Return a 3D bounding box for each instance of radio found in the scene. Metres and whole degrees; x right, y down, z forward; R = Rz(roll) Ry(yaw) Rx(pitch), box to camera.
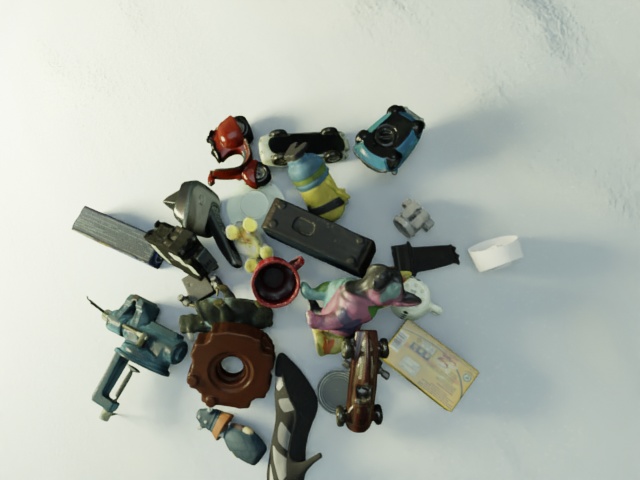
[{"bbox_3d":[-0.002,-0.003,1.095,0.230,0.131,0.073,23,82,9],"label":"radio"}]

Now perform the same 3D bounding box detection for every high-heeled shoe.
[{"bbox_3d":[-0.075,0.361,1.060,0.145,0.086,0.249,-39,54,26],"label":"high-heeled shoe"}]

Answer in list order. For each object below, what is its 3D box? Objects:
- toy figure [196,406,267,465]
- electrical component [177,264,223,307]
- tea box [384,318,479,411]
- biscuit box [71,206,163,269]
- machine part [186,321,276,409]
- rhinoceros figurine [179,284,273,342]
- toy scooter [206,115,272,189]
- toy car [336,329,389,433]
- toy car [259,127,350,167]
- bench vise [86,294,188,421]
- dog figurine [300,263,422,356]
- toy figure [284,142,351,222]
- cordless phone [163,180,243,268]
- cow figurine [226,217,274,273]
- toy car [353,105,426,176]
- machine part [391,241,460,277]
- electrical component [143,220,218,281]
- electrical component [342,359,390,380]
[{"bbox_3d":[-0.177,0.379,1.055,0.155,0.057,0.064,32,75,17],"label":"toy figure"},{"bbox_3d":[-0.253,0.100,1.137,0.102,0.045,0.078,-24,77,-2],"label":"electrical component"},{"bbox_3d":[0.210,0.243,1.050,0.170,0.068,0.098,39,82,12],"label":"tea box"},{"bbox_3d":[-0.432,-0.005,1.171,0.203,0.059,0.063,23,77,10],"label":"biscuit box"},{"bbox_3d":[-0.172,0.246,1.049,0.179,0.056,0.179,-1,104,-3],"label":"machine part"},{"bbox_3d":[-0.191,0.153,1.095,0.190,0.112,0.073,-5,31,-10],"label":"rhinoceros figurine"},{"bbox_3d":[-0.199,-0.184,1.186,0.135,0.075,0.184,-22,78,-10],"label":"toy scooter"},{"bbox_3d":[0.080,0.266,1.005,0.089,0.053,0.202,4,102,-8],"label":"toy car"},{"bbox_3d":[-0.033,-0.202,1.176,0.202,0.056,0.073,-5,72,-14],"label":"toy car"},{"bbox_3d":[-0.389,0.236,1.079,0.224,0.128,0.240,23,75,14],"label":"bench vise"},{"bbox_3d":[0.081,0.128,1.032,0.219,0.191,0.108,-13,42,3],"label":"dog figurine"},{"bbox_3d":[-0.012,-0.116,1.122,0.089,0.082,0.180,-38,118,2],"label":"toy figure"},{"bbox_3d":[-0.230,-0.022,1.112,0.089,0.146,0.184,-34,73,3],"label":"cordless phone"},{"bbox_3d":[-0.132,0.033,1.129,0.068,0.098,0.167,-30,95,-7],"label":"cow figurine"},{"bbox_3d":[0.148,-0.204,1.150,0.109,0.102,0.161,38,77,16],"label":"toy car"},{"bbox_3d":[0.220,0.036,1.118,0.139,0.039,0.084,-5,71,5],"label":"machine part"},{"bbox_3d":[-0.277,0.024,1.103,0.134,0.114,0.058,22,67,28],"label":"electrical component"},{"bbox_3d":[0.092,0.255,1.064,0.094,0.021,0.063,34,44,7],"label":"electrical component"}]
